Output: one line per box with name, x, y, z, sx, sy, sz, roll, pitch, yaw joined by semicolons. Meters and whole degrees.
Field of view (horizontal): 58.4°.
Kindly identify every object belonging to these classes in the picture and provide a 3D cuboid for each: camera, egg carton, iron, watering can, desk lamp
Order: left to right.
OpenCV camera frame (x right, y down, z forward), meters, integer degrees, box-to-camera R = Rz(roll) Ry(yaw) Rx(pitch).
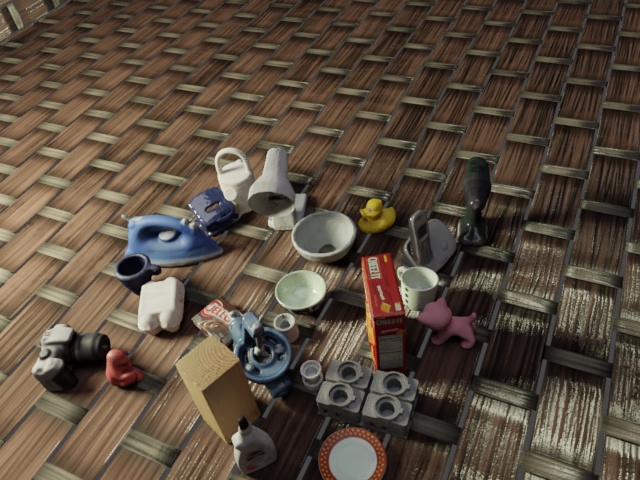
camera;-0.559;0.255;1.298;0.136;0.101;0.143;-3;45;6
egg carton;-0.382;0.159;1.389;0.107;0.069;0.150;-11;45;-1
iron;-0.393;-0.015;1.514;0.258;0.142;0.118;0;45;9
watering can;-0.233;-0.171;1.607;0.101;0.194;0.172;-19;45;-10
desk lamp;-0.110;-0.123;1.526;0.117;0.214;0.203;-1;45;9

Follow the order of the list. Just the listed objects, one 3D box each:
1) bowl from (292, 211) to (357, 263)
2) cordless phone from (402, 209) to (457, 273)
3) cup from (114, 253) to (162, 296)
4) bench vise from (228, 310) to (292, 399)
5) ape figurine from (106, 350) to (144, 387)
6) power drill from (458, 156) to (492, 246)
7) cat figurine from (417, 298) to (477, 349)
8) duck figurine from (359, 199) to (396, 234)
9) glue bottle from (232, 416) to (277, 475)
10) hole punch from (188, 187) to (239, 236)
bowl;0.014;0.005;1.476;0.167;0.075;0.167;-4;45;5
cordless phone;0.263;-0.014;1.377;0.093;0.185;0.148;27;55;31
cup;-0.446;0.094;1.446;0.117;0.095;0.091;-1;45;8
bench vise;-0.149;0.211;1.191;0.206;0.220;0.122;25;54;30
ape figurine;-0.440;0.277;1.263;0.076;0.092;0.077;-14;45;-5
power drill;0.384;-0.089;1.416;0.075;0.209;0.229;3;46;12
cat figurine;0.275;0.173;1.236;0.127;0.118;0.067;2;46;11
duck figurine;0.151;-0.073;1.524;0.104;0.086;0.077;-17;45;-8
glue bottle;-0.129;0.373;1.059;0.078;0.173;0.037;-24;46;-14
hole punch;-0.297;-0.082;1.602;0.109;0.091;0.100;-36;50;-24
